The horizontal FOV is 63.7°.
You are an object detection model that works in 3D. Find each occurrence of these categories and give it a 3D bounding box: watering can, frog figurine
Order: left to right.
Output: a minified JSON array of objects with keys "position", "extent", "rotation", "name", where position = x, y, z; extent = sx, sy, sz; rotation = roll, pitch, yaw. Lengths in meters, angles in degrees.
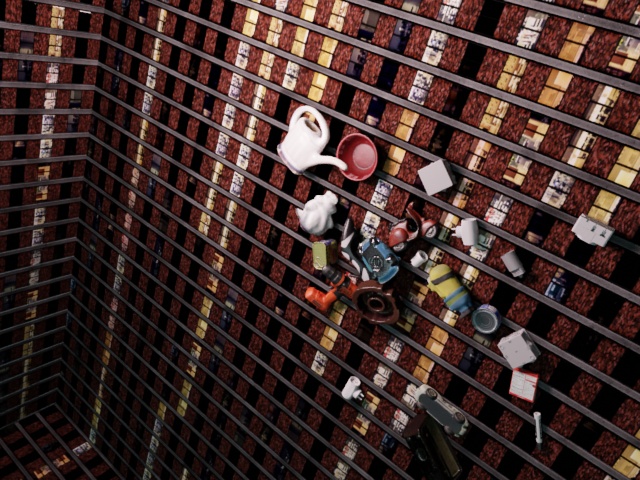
[{"position":[-0.036,-0.317,1.823],"extent":[0.220,0.104,0.354],"rotation":[-47,55,31],"name":"watering can"},{"position":[0.006,-0.093,1.857],"extent":[0.158,0.125,0.136],"rotation":[-29,116,27],"name":"frog figurine"}]
